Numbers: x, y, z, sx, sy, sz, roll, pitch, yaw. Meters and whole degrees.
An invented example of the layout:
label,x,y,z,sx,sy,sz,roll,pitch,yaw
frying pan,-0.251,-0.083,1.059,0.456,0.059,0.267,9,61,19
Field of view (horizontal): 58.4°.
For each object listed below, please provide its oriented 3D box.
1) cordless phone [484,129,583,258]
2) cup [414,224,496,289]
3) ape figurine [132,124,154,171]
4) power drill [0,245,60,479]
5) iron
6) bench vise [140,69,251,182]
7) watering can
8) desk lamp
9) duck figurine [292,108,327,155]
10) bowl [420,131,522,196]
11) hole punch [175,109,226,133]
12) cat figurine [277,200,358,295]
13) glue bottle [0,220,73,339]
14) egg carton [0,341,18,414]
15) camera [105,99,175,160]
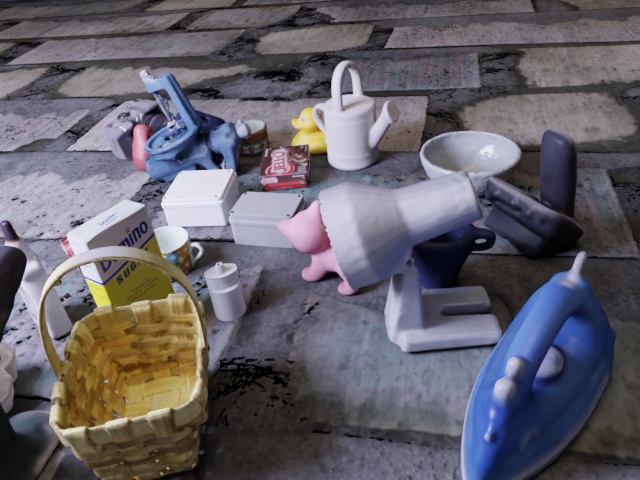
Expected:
label,x,y,z,sx,sy,sz,roll,pitch,yaw
cordless phone,0.307,-0.084,0.818,0.094,0.185,0.147,-23,38,-22
cup,0.173,0.021,0.770,0.117,0.095,0.092,1,35,11
ape figurine,-0.353,-0.194,1.172,0.077,0.092,0.076,26,46,38
power drill,-0.337,0.148,0.574,0.075,0.209,0.229,0,35,10
iron,0.214,0.125,0.571,0.118,0.142,0.259,20,43,33
bench vise,-0.245,-0.224,1.084,0.208,0.220,0.121,-17,36,-14
watering can,0.064,-0.238,1.075,0.172,0.194,0.101,1,35,12
desk lamp,0.108,0.021,0.675,0.203,0.214,0.118,-6,35,2
duck figurine,-0.010,-0.227,1.166,0.104,0.086,0.077,-1,35,9
bowl,0.255,-0.121,0.978,0.167,0.075,0.167,-5,35,3
hole punch,-0.248,-0.233,1.212,0.101,0.091,0.108,-6,35,2
cat figurine,0.007,0.003,0.804,0.127,0.118,0.067,15,40,29
glue bottle,-0.381,0.048,0.757,0.077,0.173,0.037,26,46,38
egg carton,-0.437,0.177,0.673,0.150,0.069,0.107,-16,36,-13
camera,-0.367,-0.242,1.237,0.136,0.101,0.143,17,41,30
